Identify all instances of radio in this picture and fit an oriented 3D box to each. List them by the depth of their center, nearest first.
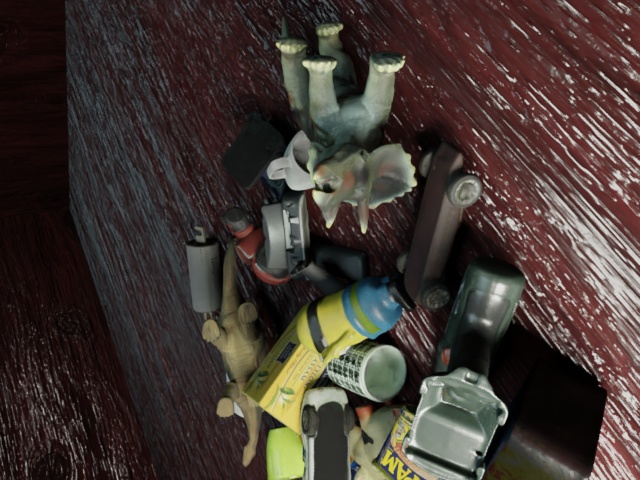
[{"bbox_3d":[0.197,0.235,0.537,0.073,0.131,0.229,29,127,21],"label":"radio"}]

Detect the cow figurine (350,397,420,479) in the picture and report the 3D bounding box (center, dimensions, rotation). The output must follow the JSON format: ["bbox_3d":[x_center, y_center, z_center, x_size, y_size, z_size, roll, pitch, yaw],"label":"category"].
[{"bbox_3d":[0.101,0.292,0.769,0.195,0.085,0.127,-32,67,56],"label":"cow figurine"}]

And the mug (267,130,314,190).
[{"bbox_3d":[-0.028,-0.110,0.816,0.081,0.109,0.107,66,160,6],"label":"mug"}]

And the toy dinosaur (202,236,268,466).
[{"bbox_3d":[-0.158,0.192,1.060,0.198,0.105,0.471,82,-179,-71],"label":"toy dinosaur"}]

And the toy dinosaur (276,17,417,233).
[{"bbox_3d":[0.017,-0.165,0.700,0.405,0.131,0.191,-111,16,-56],"label":"toy dinosaur"}]

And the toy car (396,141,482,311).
[{"bbox_3d":[0.139,-0.013,0.627,0.089,0.053,0.201,-114,28,-58],"label":"toy car"}]

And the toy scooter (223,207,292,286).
[{"bbox_3d":[-0.110,0.027,1.012,0.184,0.075,0.135,44,160,24],"label":"toy scooter"}]

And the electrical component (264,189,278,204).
[{"bbox_3d":[-0.073,-0.049,0.979,0.094,0.021,0.063,62,144,25],"label":"electrical component"}]

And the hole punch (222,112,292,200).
[{"bbox_3d":[-0.091,-0.142,0.933,0.115,0.092,0.142,-53,47,13],"label":"hole punch"}]

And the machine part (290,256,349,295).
[{"bbox_3d":[0.021,0.077,0.811,0.139,0.039,0.084,37,144,-2],"label":"machine part"}]

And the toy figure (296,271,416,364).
[{"bbox_3d":[0.047,0.099,0.737,0.180,0.082,0.089,-37,72,30],"label":"toy figure"}]

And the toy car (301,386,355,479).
[{"bbox_3d":[0.011,0.315,0.778,0.056,0.073,0.201,161,110,-69],"label":"toy car"}]

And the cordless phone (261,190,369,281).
[{"bbox_3d":[-0.001,-0.003,0.848,0.184,0.089,0.146,9,108,45],"label":"cordless phone"}]

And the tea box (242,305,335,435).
[{"bbox_3d":[-0.028,0.198,0.835,0.098,0.169,0.068,44,160,-26],"label":"tea box"}]

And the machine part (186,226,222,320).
[{"bbox_3d":[-0.276,0.085,1.296,0.079,0.079,0.243,22,118,53],"label":"machine part"}]

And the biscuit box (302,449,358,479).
[{"bbox_3d":[0.045,0.405,0.911,0.203,0.059,0.062,31,126,49],"label":"biscuit box"}]

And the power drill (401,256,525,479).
[{"bbox_3d":[0.148,0.145,0.550,0.086,0.207,0.231,21,116,20],"label":"power drill"}]

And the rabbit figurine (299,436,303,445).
[{"bbox_3d":[-0.024,0.275,0.958,0.162,0.122,0.173,55,157,17],"label":"rabbit figurine"}]
